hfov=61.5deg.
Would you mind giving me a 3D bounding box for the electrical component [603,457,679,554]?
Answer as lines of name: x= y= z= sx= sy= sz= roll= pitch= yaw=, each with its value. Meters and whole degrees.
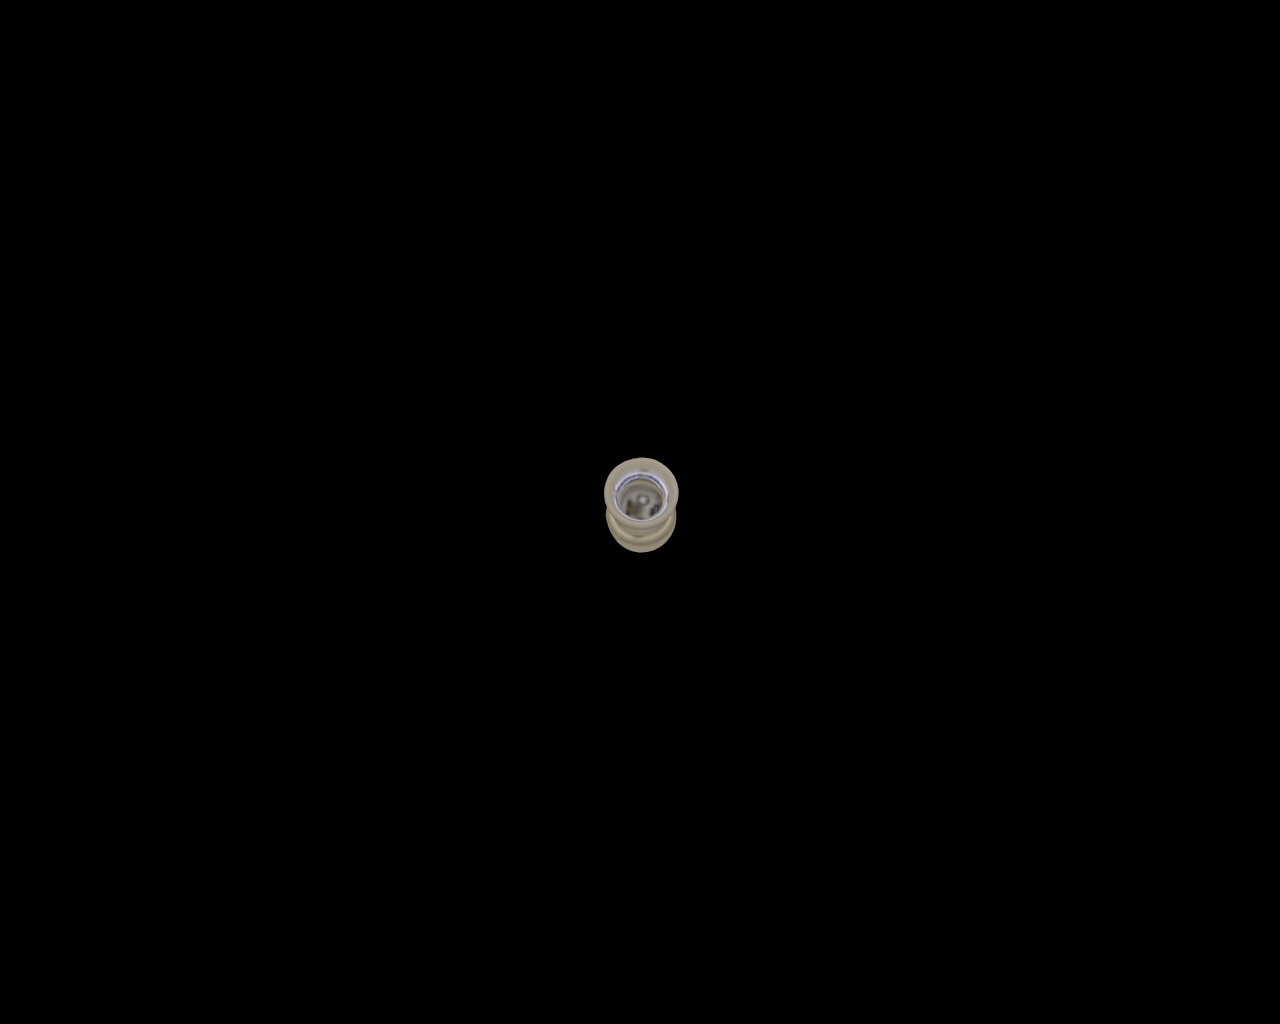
electrical component: x=0.001 y=-0.003 z=0.650 sx=0.045 sy=0.045 sz=0.055 roll=0 pitch=-21 yaw=0
